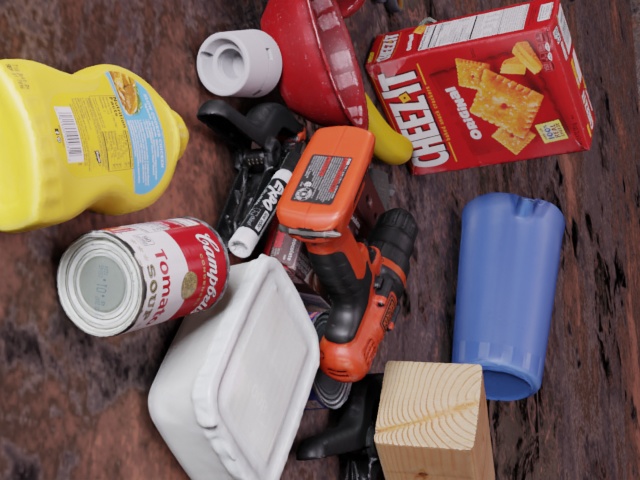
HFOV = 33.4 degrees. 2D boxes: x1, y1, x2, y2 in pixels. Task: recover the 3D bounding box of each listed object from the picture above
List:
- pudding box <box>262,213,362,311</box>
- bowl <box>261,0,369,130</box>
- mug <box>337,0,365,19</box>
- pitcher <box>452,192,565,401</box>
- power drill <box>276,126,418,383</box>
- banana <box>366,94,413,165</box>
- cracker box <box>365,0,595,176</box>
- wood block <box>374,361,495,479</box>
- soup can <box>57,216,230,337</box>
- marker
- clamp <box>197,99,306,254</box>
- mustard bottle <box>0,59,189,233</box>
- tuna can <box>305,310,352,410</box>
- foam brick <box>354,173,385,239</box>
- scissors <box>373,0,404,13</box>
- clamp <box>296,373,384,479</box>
[{"bbox_3d":[-0.006,0.001,0.921,0.113,0.039,0.090,51,52,-61],"label":"pudding box"},{"bbox_3d":[-0.009,-0.160,0.922,0.162,0.055,0.162,-17,90,-77],"label":"bowl"},{"bbox_3d":[-0.006,-0.270,0.986,0.117,0.093,0.081,41,41,-38],"label":"mug"},{"bbox_3d":[0.229,0.076,1.335,0.149,0.145,0.242,39,51,-38],"label":"pitcher"},{"bbox_3d":[0.031,-0.002,0.883,0.187,0.057,0.184,70,33,-44],"label":"power drill"},{"bbox_3d":[0.058,-0.122,1.126,0.197,0.037,0.069,46,45,-51],"label":"banana"},{"bbox_3d":[0.178,-0.163,1.183,0.164,0.214,0.072,63,33,-34],"label":"cracker box"},{"bbox_3d":[0.116,0.212,1.028,0.206,0.091,0.090,75,22,-48],"label":"wood block"},{"bbox_3d":[-0.113,0.022,0.694,0.102,0.069,0.068,-12,94,-64],"label":"soup can"},{"bbox_3d":[-0.039,-0.031,0.843,0.020,0.020,0.121,65,36,-31],"label":"marker"},{"bbox_3d":[-0.053,-0.059,0.878,0.171,0.039,0.120,-23,120,-65],"label":"clamp"},{"bbox_3d":[-0.140,-0.063,0.674,0.191,0.058,0.096,-17,92,-64],"label":"mustard bottle"},{"bbox_3d":[-0.004,0.106,0.933,0.086,0.034,0.086,29,57,-59],"label":"tuna can"},{"bbox_3d":[0.024,-0.032,1.012,0.078,0.051,0.053,63,31,-34],"label":"foam brick"},{"bbox_3d":[0.059,-0.357,1.224,0.096,0.016,0.202,-46,123,-59],"label":"scissors"},{"bbox_3d":[0.032,0.185,0.976,0.209,0.036,0.164,-69,147,-48],"label":"clamp"}]
